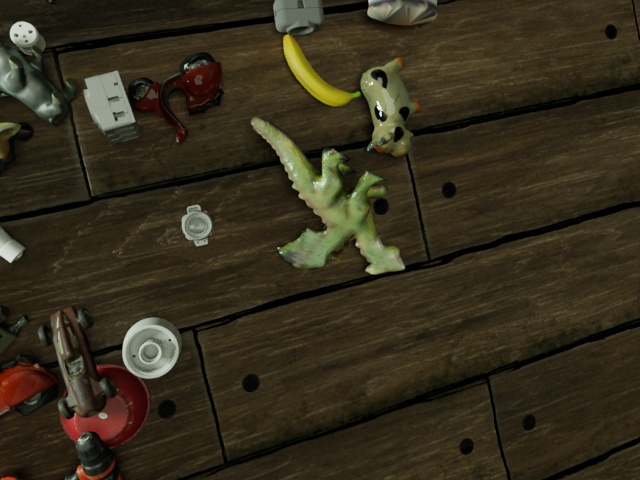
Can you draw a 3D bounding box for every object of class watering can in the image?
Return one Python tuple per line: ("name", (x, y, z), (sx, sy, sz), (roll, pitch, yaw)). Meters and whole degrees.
("watering can", (0.132, -0.561, 1.062), (0.348, 0.104, 0.224), (0, 91, -15))

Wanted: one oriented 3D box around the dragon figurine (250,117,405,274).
("dragon figurine", (0.003, -0.052, 1.032), (0.409, 0.123, 0.242), (25, 92, -12))
